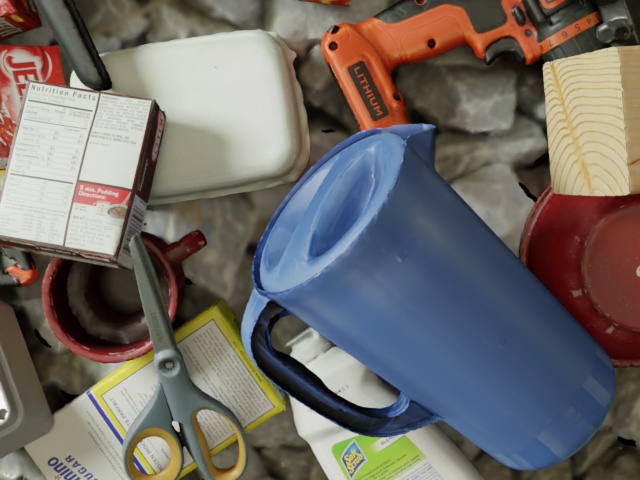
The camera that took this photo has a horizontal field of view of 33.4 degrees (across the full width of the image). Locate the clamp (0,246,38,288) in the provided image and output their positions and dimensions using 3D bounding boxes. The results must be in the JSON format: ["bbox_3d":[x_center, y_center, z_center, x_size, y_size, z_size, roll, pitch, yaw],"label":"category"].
[{"bbox_3d":[-0.289,-0.010,0.780,0.171,0.039,0.120,41,91,1],"label":"clamp"}]

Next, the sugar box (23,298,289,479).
[{"bbox_3d":[-0.120,0.130,0.784,0.176,0.048,0.093,-33,93,7],"label":"sugar box"}]

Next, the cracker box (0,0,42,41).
[{"bbox_3d":[-0.331,-0.195,0.753,0.213,0.072,0.164,-20,93,2],"label":"cracker box"}]

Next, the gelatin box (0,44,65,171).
[{"bbox_3d":[-0.215,-0.094,0.749,0.073,0.030,0.089,-4,72,-29],"label":"gelatin box"}]

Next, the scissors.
[{"bbox_3d":[-0.116,0.096,0.721,0.096,0.016,0.201,-26,116,3],"label":"scissors"}]

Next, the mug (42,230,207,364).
[{"bbox_3d":[-0.131,0.028,0.758,0.117,0.081,0.093,-35,92,4],"label":"mug"}]

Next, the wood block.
[{"bbox_3d":[0.263,-0.083,0.705,0.205,0.090,0.091,-7,95,-18],"label":"wood block"}]

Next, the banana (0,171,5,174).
[{"bbox_3d":[-0.248,-0.069,0.761,0.197,0.069,0.037,32,131,-10],"label":"banana"}]

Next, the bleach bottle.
[{"bbox_3d":[0.063,0.167,0.774,0.102,0.068,0.251,-34,90,2],"label":"bleach bottle"}]

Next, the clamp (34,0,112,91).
[{"bbox_3d":[-0.184,-0.221,0.699,0.210,0.036,0.164,35,97,-4],"label":"clamp"}]

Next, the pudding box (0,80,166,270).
[{"bbox_3d":[-0.158,-0.043,0.703,0.090,0.039,0.113,10,78,7],"label":"pudding box"}]

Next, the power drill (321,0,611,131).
[{"bbox_3d":[0.109,-0.126,0.755,0.187,0.057,0.184,-28,89,0],"label":"power drill"}]

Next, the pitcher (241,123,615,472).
[{"bbox_3d":[0.075,0.056,0.704,0.242,0.145,0.149,41,134,-23],"label":"pitcher"}]

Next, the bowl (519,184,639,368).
[{"bbox_3d":[0.227,0.016,0.762,0.162,0.055,0.162,0,94,2],"label":"bowl"}]
